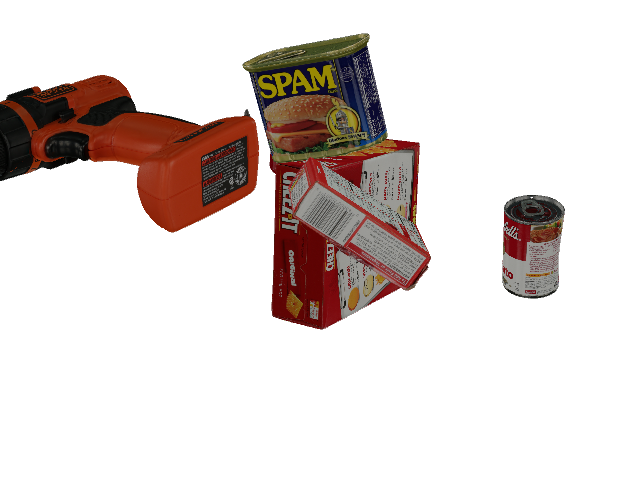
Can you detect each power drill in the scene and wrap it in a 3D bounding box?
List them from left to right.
[{"bbox_3d":[-0.151,-0.060,0.718,0.188,0.057,0.184,18,32,30],"label":"power drill"}]

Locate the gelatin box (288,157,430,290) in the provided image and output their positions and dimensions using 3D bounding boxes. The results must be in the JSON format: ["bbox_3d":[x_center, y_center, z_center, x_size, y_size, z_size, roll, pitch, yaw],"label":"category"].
[{"bbox_3d":[0.023,-0.011,0.673,0.089,0.030,0.073,33,12,-12],"label":"gelatin box"}]

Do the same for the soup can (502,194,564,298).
[{"bbox_3d":[0.246,0.007,1.236,0.068,0.102,0.068,-3,30,1],"label":"soup can"}]

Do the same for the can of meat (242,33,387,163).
[{"bbox_3d":[-0.002,-0.112,0.854,0.102,0.084,0.057,-4,21,29],"label":"can of meat"}]

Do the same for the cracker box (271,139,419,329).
[{"bbox_3d":[0.030,-0.015,1.135,0.072,0.164,0.213,9,16,29],"label":"cracker box"}]

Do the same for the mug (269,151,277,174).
[{"bbox_3d":[-0.015,-0.127,1.331,0.093,0.081,0.117,16,24,23],"label":"mug"}]
